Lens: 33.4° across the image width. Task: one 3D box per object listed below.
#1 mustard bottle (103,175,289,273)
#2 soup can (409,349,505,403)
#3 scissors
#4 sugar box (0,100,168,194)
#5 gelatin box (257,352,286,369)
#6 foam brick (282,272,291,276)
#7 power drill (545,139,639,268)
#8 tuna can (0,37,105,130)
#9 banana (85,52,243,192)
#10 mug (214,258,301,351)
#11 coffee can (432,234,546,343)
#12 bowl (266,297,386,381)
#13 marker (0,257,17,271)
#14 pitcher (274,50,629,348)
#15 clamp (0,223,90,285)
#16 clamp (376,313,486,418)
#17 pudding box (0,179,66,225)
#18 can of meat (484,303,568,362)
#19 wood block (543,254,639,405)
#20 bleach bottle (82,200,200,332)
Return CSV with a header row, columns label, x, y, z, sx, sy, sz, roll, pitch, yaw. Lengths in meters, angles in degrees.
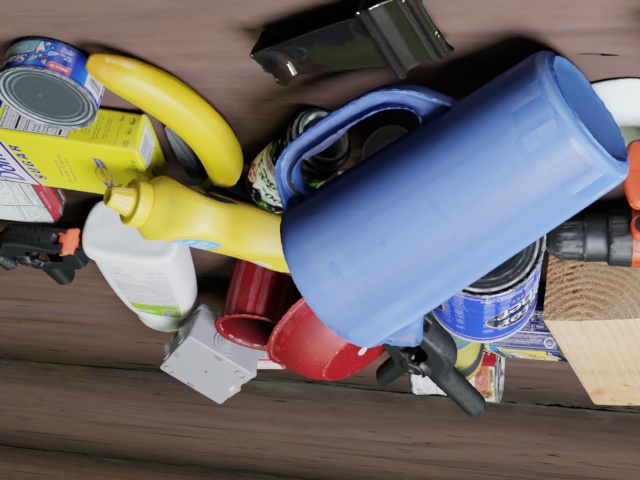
label,x,y,z,sx,sy,sz,roll,pitch,yaw
mustard bottle,-0.101,-0.017,0.941,0.191,0.058,0.096,14,179,-34
soup can,0.159,0.150,1.233,0.102,0.068,0.068,3,152,17
scissors,-0.092,-0.046,1.009,0.096,0.016,0.202,9,153,1
sugar box,-0.233,-0.083,0.959,0.176,0.048,0.093,6,153,8
gelatin box,-0.078,0.113,1.253,0.089,0.073,0.030,-4,150,26
foam brick,-0.007,0.001,1.028,0.053,0.051,0.078,27,149,-30
power drill,0.268,-0.023,0.836,0.184,0.057,0.187,-2,164,11
tuna can,-0.221,-0.128,0.879,0.086,0.033,0.086,9,153,5
banana,-0.115,-0.094,0.891,0.070,0.037,0.197,-16,142,18
mug,-0.048,0.063,1.129,0.117,0.081,0.093,-5,149,30
coffee can,0.142,0.023,0.935,0.103,0.103,0.140,6,160,11
bowl,0.027,0.094,1.087,0.162,0.055,0.162,-29,153,-16
marker,-0.394,0.003,1.217,0.020,0.020,0.121,-10,146,36
pitcher,0.090,-0.038,0.784,0.243,0.145,0.149,-34,142,29
clamp,-0.314,0.008,1.135,0.164,0.036,0.210,18,165,-26
clamp,0.109,0.121,1.050,0.120,0.039,0.171,15,153,14
pudding box,-0.318,-0.055,1.055,0.113,0.039,0.090,5,153,7
can of meat,0.220,0.095,1.097,0.084,0.057,0.102,2,168,23
wood block,0.286,0.080,1.023,0.090,0.090,0.206,-4,149,27
bleach bottle,-0.187,0.044,1.171,0.102,0.068,0.251,9,155,3
